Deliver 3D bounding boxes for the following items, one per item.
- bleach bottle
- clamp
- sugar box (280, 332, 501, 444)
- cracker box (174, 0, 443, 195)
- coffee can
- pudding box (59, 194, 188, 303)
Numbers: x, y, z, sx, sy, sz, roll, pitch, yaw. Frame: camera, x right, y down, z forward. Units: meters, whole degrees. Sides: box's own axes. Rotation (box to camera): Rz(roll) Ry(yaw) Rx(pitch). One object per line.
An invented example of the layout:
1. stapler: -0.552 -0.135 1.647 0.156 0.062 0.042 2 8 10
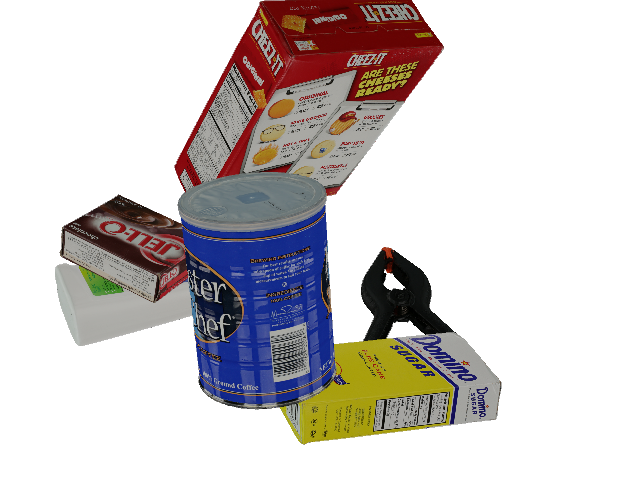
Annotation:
1. bleach bottle: -0.167 0.047 1.219 0.250 0.068 0.103 -13 36 -20
2. clamp: 0.099 0.077 1.183 0.120 0.171 0.039 5 -43 -5
3. sugar box: 0.053 0.121 0.904 0.176 0.048 0.093 -7 26 -17
4. cracker box: -0.017 -0.117 0.942 0.163 0.072 0.214 -12 -29 -37
5. coffee can: -0.043 0.033 0.759 0.103 0.140 0.103 -3 22 1
6. pudding box: -0.175 0.006 1.011 0.114 0.039 0.089 22 30 18
